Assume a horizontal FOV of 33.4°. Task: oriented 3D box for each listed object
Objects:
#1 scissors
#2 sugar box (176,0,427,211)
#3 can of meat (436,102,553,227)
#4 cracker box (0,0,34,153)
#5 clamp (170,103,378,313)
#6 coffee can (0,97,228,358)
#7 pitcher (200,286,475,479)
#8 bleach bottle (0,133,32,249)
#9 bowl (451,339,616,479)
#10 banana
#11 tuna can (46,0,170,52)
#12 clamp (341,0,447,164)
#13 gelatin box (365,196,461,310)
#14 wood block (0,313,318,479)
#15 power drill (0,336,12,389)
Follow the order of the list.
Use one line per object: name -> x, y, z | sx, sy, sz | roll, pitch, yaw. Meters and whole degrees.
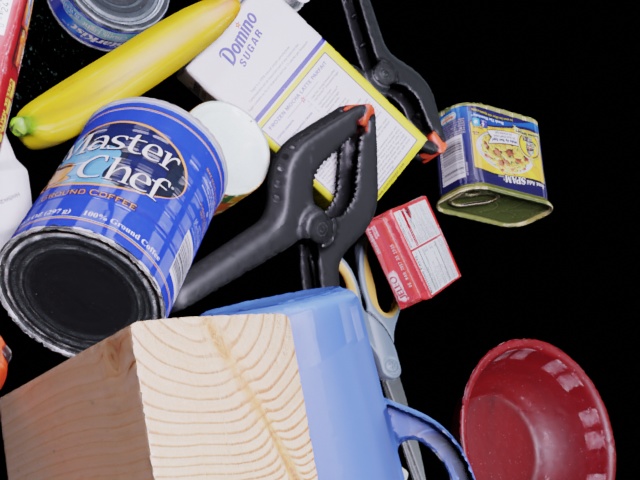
scissors -> 0.034, 0.088, 0.806 | 0.096, 0.016, 0.202 | 9, 66, -29
sugar box -> -0.013, -0.100, 0.811 | 0.176, 0.048, 0.093 | 42, 77, -12
can of meat -> 0.145, -0.065, 0.913 | 0.101, 0.058, 0.084 | 11, 66, -32
cracker box -> -0.191, -0.049, 0.517 | 0.072, 0.214, 0.164 | 13, 80, -17
clamp -> -0.005, 0.001, 0.761 | 0.164, 0.036, 0.210 | 42, 68, -34
coffee can -> -0.123, -0.009, 0.656 | 0.102, 0.103, 0.140 | 39, 37, -17
pitcher -> 0.004, 0.154, 0.660 | 0.148, 0.145, 0.243 | -11, 90, -44
bleach bottle -> -0.254, -0.079, 0.645 | 0.102, 0.068, 0.251 | -30, 94, -34
bowl -> 0.157, 0.162, 0.840 | 0.161, 0.055, 0.162 | 12, 67, -31
banana -> -0.136, -0.110, 0.727 | 0.197, 0.070, 0.037 | -41, 111, -31
tuna can -> -0.152, -0.181, 0.767 | 0.086, 0.034, 0.086 | 12, 67, -30
clamp -> 0.045, -0.141, 0.883 | 0.171, 0.039, 0.120 | 42, 64, -16
gelatin box -> 0.072, 0.009, 0.832 | 0.073, 0.030, 0.089 | 66, 26, 1
wood block -> -0.099, 0.109, 0.591 | 0.090, 0.207, 0.091 | -1, 74, -35
power drill -> -0.229, 0.131, 0.554 | 0.184, 0.057, 0.188 | 10, 49, -32
